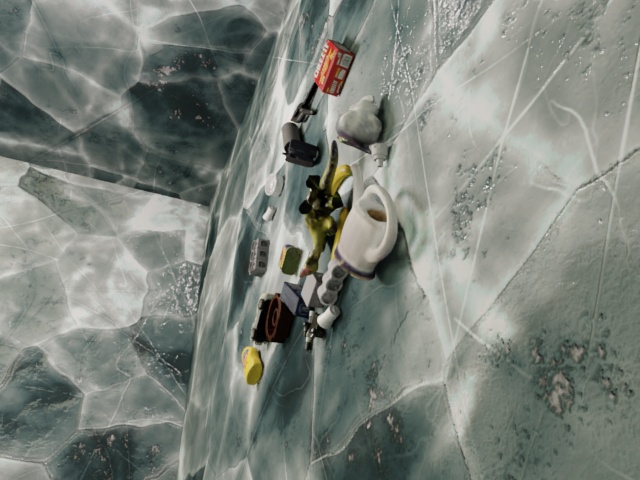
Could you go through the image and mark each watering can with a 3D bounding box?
[{"bbox_3d":[0.107,-0.045,1.291,0.355,0.104,0.220,-113,41,-58],"label":"watering can"}]

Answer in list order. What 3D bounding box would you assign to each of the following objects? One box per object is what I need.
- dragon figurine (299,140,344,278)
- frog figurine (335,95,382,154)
[{"bbox_3d":[0.005,-0.079,1.564,0.238,0.122,0.419,99,-174,-62],"label":"dragon figurine"},{"bbox_3d":[0.119,-0.342,1.461,0.138,0.122,0.159,25,92,37],"label":"frog figurine"}]
